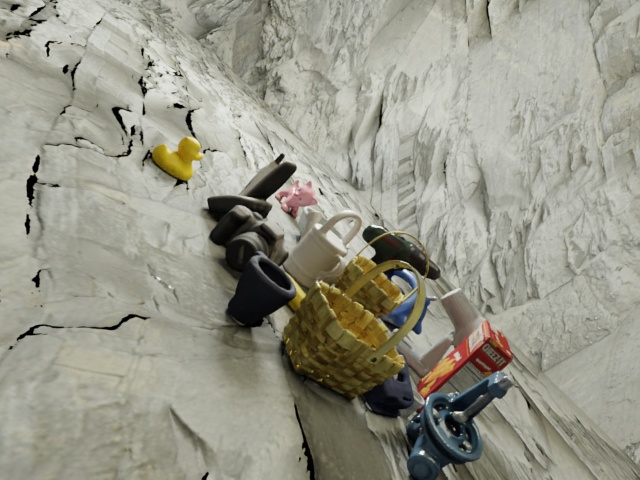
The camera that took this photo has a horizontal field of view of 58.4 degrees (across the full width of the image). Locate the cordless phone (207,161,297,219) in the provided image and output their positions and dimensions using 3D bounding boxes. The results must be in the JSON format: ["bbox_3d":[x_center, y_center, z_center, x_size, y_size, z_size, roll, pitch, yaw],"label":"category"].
[{"bbox_3d":[-0.137,-0.108,1.214,0.094,0.185,0.148,45,13,12],"label":"cordless phone"}]

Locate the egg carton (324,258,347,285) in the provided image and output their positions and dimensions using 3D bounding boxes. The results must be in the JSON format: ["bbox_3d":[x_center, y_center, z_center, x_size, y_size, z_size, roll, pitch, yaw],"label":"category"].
[{"bbox_3d":[0.006,0.044,1.414,0.107,0.069,0.150,37,14,-25],"label":"egg carton"}]

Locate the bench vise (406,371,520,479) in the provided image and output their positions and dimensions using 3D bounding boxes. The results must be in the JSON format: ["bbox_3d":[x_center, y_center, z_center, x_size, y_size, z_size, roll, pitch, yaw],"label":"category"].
[{"bbox_3d":[0.228,0.280,0.961,0.122,0.219,0.207,40,12,-10],"label":"bench vise"}]

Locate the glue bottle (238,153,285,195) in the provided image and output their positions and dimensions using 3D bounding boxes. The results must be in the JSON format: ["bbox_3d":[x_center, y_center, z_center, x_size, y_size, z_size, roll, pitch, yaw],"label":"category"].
[{"bbox_3d":[-0.139,-0.136,1.330,0.037,0.173,0.078,38,13,-19],"label":"glue bottle"}]

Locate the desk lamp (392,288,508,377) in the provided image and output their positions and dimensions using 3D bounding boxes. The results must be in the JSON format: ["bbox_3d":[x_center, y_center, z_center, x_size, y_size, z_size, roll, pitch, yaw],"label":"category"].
[{"bbox_3d":[0.306,0.234,1.371,0.203,0.213,0.118,45,12,9],"label":"desk lamp"}]

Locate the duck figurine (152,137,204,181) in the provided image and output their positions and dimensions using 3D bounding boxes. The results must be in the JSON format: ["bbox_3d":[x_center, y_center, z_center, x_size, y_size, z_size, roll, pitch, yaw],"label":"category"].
[{"bbox_3d":[-0.293,-0.182,1.210,0.105,0.086,0.077,28,19,-50],"label":"duck figurine"}]

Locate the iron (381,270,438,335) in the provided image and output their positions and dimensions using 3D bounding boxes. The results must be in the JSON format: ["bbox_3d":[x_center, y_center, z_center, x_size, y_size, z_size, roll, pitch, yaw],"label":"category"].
[{"bbox_3d":[0.207,0.133,1.572,0.119,0.141,0.257,29,18,-47],"label":"iron"}]

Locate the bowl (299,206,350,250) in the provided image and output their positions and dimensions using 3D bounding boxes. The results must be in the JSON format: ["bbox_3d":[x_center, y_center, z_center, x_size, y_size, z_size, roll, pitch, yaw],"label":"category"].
[{"bbox_3d":[-0.002,-0.010,1.561,0.168,0.074,0.167,40,13,-10],"label":"bowl"}]

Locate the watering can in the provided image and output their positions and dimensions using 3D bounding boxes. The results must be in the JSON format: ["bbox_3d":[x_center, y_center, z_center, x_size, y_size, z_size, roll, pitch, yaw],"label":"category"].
[{"bbox_3d":[0.010,0.004,1.273,0.172,0.194,0.101,47,13,20],"label":"watering can"}]

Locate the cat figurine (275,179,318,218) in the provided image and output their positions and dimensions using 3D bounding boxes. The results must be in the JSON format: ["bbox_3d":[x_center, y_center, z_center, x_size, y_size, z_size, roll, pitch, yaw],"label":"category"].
[{"bbox_3d":[-0.060,-0.132,1.689,0.067,0.117,0.127,33,16,-38],"label":"cat figurine"}]

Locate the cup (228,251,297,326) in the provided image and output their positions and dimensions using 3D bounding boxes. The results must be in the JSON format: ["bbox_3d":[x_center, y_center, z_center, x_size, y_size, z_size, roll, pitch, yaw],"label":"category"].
[{"bbox_3d":[-0.103,0.078,0.902,0.092,0.095,0.117,32,16,-41],"label":"cup"}]

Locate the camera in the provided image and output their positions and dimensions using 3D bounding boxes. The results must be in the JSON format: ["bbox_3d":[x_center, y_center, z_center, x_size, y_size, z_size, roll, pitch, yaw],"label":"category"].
[{"bbox_3d":[-0.131,0.001,1.064,0.143,0.100,0.137,43,12,3],"label":"camera"}]

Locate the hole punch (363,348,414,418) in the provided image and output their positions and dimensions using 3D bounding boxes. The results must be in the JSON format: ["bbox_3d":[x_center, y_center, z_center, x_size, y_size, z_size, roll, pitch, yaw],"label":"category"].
[{"bbox_3d":[0.126,0.254,1.031,0.109,0.091,0.100,29,19,-48],"label":"hole punch"}]

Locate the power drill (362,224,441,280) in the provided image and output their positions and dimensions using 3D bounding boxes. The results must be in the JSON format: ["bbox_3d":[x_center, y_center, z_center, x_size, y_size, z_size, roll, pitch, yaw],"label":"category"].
[{"bbox_3d":[0.168,0.079,1.478,0.229,0.208,0.076,48,13,23],"label":"power drill"}]
